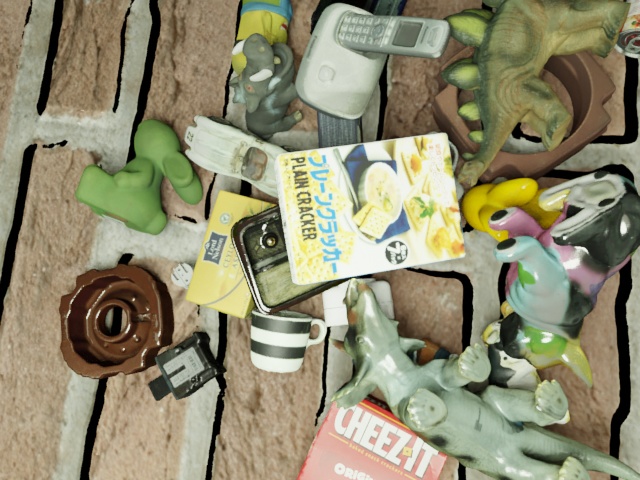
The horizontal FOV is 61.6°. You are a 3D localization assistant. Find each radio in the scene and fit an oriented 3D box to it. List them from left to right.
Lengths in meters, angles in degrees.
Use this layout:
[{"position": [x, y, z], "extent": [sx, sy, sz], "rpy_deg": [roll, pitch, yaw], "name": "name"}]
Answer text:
[{"position": [-0.002, -0.002, 0.731], "extent": [0.230, 0.073, 0.131], "rpy_deg": [-24, 93, -12], "name": "radio"}]

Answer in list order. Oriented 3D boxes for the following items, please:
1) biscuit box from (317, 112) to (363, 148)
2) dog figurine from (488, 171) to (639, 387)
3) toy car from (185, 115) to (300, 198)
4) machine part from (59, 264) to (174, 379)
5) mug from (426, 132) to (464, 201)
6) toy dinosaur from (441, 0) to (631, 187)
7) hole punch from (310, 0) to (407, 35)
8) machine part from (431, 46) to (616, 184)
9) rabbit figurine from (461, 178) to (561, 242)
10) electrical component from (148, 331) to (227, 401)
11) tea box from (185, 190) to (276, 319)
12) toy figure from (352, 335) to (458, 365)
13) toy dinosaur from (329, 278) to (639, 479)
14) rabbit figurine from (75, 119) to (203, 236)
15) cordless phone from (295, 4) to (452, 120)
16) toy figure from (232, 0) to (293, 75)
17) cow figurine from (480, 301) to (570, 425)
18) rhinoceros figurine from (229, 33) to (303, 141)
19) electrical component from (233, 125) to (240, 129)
[{"position": [0.030, -0.198, 0.804], "extent": [0.063, 0.059, 0.202], "rpy_deg": [-4, 81, 10], "name": "biscuit box"}, {"position": [0.280, 0.055, 0.595], "extent": [0.192, 0.108, 0.219], "rpy_deg": [-23, 114, 17], "name": "dog figurine"}, {"position": [-0.105, -0.120, 0.793], "extent": [0.202, 0.056, 0.073], "rpy_deg": [22, 115, 0], "name": "toy car"}, {"position": [-0.307, 0.123, 0.816], "extent": [0.179, 0.056, 0.179], "rpy_deg": [-2, 80, 9], "name": "machine part"}, {"position": [0.154, -0.091, 0.760], "extent": [0.107, 0.081, 0.109], "rpy_deg": [40, 87, 2], "name": "mug"}, {"position": [0.268, -0.275, 0.667], "extent": [0.199, 0.105, 0.471], "rpy_deg": [27, 82, 16], "name": "toy dinosaur"}, {"position": [0.064, -0.359, 0.820], "extent": [0.116, 0.092, 0.142], "rpy_deg": [20, 87, 42], "name": "hole punch"}, {"position": [0.275, -0.188, 0.746], "extent": [0.201, 0.087, 0.201], "rpy_deg": [-35, 77, 5], "name": "machine part"}, {"position": [0.260, -0.021, 0.703], "extent": [0.173, 0.162, 0.121], "rpy_deg": [30, 100, 30], "name": "rabbit figurine"}, {"position": [-0.207, 0.193, 0.791], "extent": [0.119, 0.047, 0.075], "rpy_deg": [-29, 77, 3], "name": "electrical component"}, {"position": [-0.120, 0.022, 0.792], "extent": [0.098, 0.068, 0.169], "rpy_deg": [14, 85, 11], "name": "tea box"}, {"position": [0.122, 0.160, 0.732], "extent": [0.155, 0.064, 0.058], "rpy_deg": [9, 48, 8], "name": "toy figure"}, {"position": [0.174, 0.208, 0.633], "extent": [0.405, 0.192, 0.131], "rpy_deg": [35, 68, -6], "name": "toy dinosaur"}, {"position": [-0.261, -0.104, 0.813], "extent": [0.159, 0.121, 0.170], "rpy_deg": [20, 77, 7], "name": "rabbit figurine"}, {"position": [0.070, -0.223, 0.693], "extent": [0.184, 0.088, 0.146], "rpy_deg": [18, 85, 35], "name": "cordless phone"}, {"position": [-0.089, -0.333, 0.837], "extent": [0.089, 0.082, 0.180], "rpy_deg": [0, 88, 29], "name": "toy figure"}, {"position": [0.252, 0.165, 0.705], "extent": [0.098, 0.068, 0.167], "rpy_deg": [-20, 79, 11], "name": "cow figurine"}, {"position": [-0.077, -0.218, 0.765], "extent": [0.112, 0.190, 0.073], "rpy_deg": [-26, 74, -14], "name": "rhinoceros figurine"}, {"position": [-0.153, -0.153, 0.849], "extent": [0.094, 0.021, 0.063], "rpy_deg": [28, 87, 12], "name": "electrical component"}]
